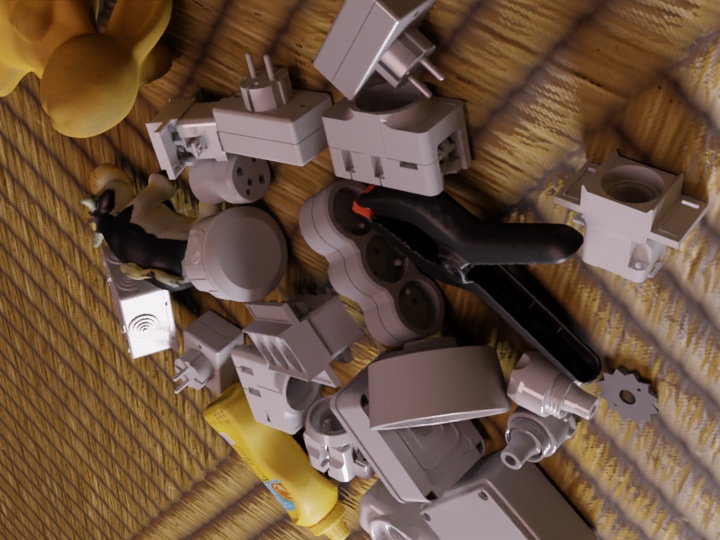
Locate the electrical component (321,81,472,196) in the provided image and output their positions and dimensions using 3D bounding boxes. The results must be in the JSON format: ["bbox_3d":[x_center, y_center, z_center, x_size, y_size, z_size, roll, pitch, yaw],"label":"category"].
[{"bbox_3d":[0.024,-0.093,0.732,0.089,0.050,0.055,16,133,37],"label":"electrical component"}]

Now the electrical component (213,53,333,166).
[{"bbox_3d":[-0.067,-0.126,0.799,0.083,0.047,0.075,15,132,38],"label":"electrical component"}]

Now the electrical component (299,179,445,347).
[{"bbox_3d":[0.000,0.000,0.839,0.138,0.052,0.074,55,143,-8],"label":"electrical component"}]

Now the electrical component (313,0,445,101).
[{"bbox_3d":[0.023,-0.142,0.692,0.076,0.047,0.083,44,144,5],"label":"electrical component"}]

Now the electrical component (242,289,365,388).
[{"bbox_3d":[-0.048,0.052,0.902,0.078,0.063,0.121,56,163,-10],"label":"electrical component"}]

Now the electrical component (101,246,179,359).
[{"bbox_3d":[-0.218,0.027,1.058,0.099,0.048,0.099,-122,22,-44],"label":"electrical component"}]

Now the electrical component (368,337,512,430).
[{"bbox_3d":[0.057,0.083,0.815,0.108,0.108,0.060,-23,71,52],"label":"electrical component"}]

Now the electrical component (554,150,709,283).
[{"bbox_3d":[0.163,-0.031,0.654,0.081,0.042,0.063,25,141,30],"label":"electrical component"}]

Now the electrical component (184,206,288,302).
[{"bbox_3d":[-0.106,-0.013,0.915,0.051,0.080,0.080,-3,120,53],"label":"electrical component"}]

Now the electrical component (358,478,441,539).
[{"bbox_3d":[0.048,0.233,0.994,0.095,0.059,0.053,31,140,22],"label":"electrical component"}]

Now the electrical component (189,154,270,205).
[{"bbox_3d":[-0.107,-0.077,0.887,0.055,0.045,0.045,2,123,44],"label":"electrical component"}]

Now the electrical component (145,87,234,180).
[{"bbox_3d":[-0.128,-0.111,0.859,0.064,0.081,0.042,-1,125,19],"label":"electrical component"}]

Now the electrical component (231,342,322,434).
[{"bbox_3d":[-0.074,0.103,1.009,0.056,0.050,0.089,13,131,39],"label":"electrical component"}]

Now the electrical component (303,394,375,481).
[{"bbox_3d":[-0.019,0.152,0.992,0.078,0.058,0.057,21,139,32],"label":"electrical component"}]

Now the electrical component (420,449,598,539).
[{"bbox_3d":[0.123,0.213,0.902,0.108,0.056,0.109,50,144,-1],"label":"electrical component"}]

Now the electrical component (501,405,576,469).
[{"bbox_3d":[0.129,0.124,0.809,0.048,0.062,0.048,27,139,27],"label":"electrical component"}]

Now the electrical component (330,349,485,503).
[{"bbox_3d":[0.038,0.129,0.891,0.113,0.078,0.057,56,152,-9],"label":"electrical component"}]

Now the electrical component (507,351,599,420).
[{"bbox_3d":[0.142,0.087,0.780,0.062,0.043,0.043,25,138,27],"label":"electrical component"}]

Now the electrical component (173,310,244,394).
[{"bbox_3d":[-0.157,0.092,1.062,0.047,0.077,0.065,30,140,24],"label":"electrical component"}]
